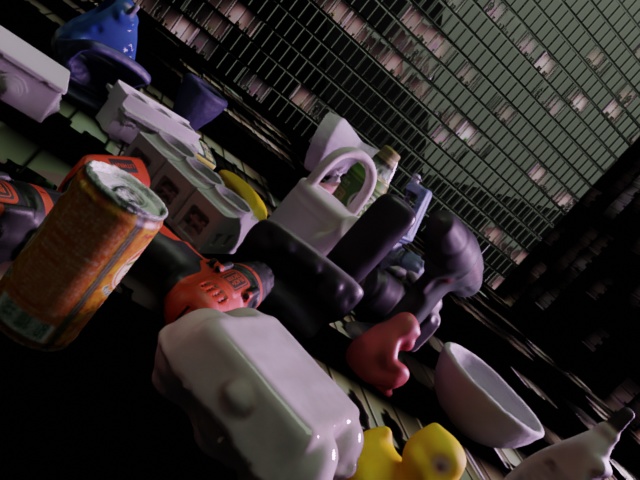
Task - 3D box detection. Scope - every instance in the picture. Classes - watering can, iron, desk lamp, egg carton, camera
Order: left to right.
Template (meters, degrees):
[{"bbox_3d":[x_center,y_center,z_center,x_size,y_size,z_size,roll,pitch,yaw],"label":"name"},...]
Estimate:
[{"bbox_3d":[-0.356,-0.355,0.950,0.119,0.141,0.257,32,14,-38],"label":"iron"},{"bbox_3d":[-0.041,0.108,0.381,0.150,0.069,0.107,44,12,20],"label":"egg carton"},{"bbox_3d":[0.006,-0.036,0.774,0.172,0.194,0.101,48,13,34],"label":"watering can"},{"bbox_3d":[0.036,-0.112,1.123,0.203,0.213,0.118,41,11,4],"label":"desk lamp"},{"bbox_3d":[0.118,0.084,0.920,0.137,0.100,0.143,35,12,-27],"label":"camera"}]

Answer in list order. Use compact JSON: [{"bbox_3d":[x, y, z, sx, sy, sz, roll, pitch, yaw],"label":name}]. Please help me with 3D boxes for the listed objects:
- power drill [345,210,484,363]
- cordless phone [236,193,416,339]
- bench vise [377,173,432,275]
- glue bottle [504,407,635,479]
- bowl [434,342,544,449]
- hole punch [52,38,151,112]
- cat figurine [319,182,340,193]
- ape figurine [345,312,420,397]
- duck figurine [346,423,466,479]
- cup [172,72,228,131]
[{"bbox_3d":[0.135,0.068,0.761,0.075,0.208,0.230,46,12,29],"label":"power drill"},{"bbox_3d":[0.006,0.002,0.647,0.148,0.185,0.094,38,11,-14],"label":"cordless phone"},{"bbox_3d":[0.173,-0.012,1.173,0.207,0.219,0.121,41,11,1],"label":"bench vise"},{"bbox_3d":[0.280,0.248,0.631,0.037,0.173,0.078,32,14,-37],"label":"glue bottle"},{"bbox_3d":[0.210,0.220,0.766,0.168,0.074,0.167,39,11,-9],"label":"bowl"},{"bbox_3d":[-0.303,-0.232,0.777,0.100,0.091,0.109,48,13,35],"label":"hole punch"},{"bbox_3d":[0.010,-0.050,1.042,0.128,0.117,0.067,40,11,-1],"label":"cat figurine"},{"bbox_3d":[0.080,0.124,0.664,0.076,0.092,0.077,37,11,-16],"label":"ape figurine"},{"bbox_3d":[0.070,0.177,0.437,0.078,0.086,0.104,33,13,-35],"label":"duck figurine"},{"bbox_3d":[-0.228,-0.244,1.067,0.091,0.095,0.118,43,11,15],"label":"cup"}]
